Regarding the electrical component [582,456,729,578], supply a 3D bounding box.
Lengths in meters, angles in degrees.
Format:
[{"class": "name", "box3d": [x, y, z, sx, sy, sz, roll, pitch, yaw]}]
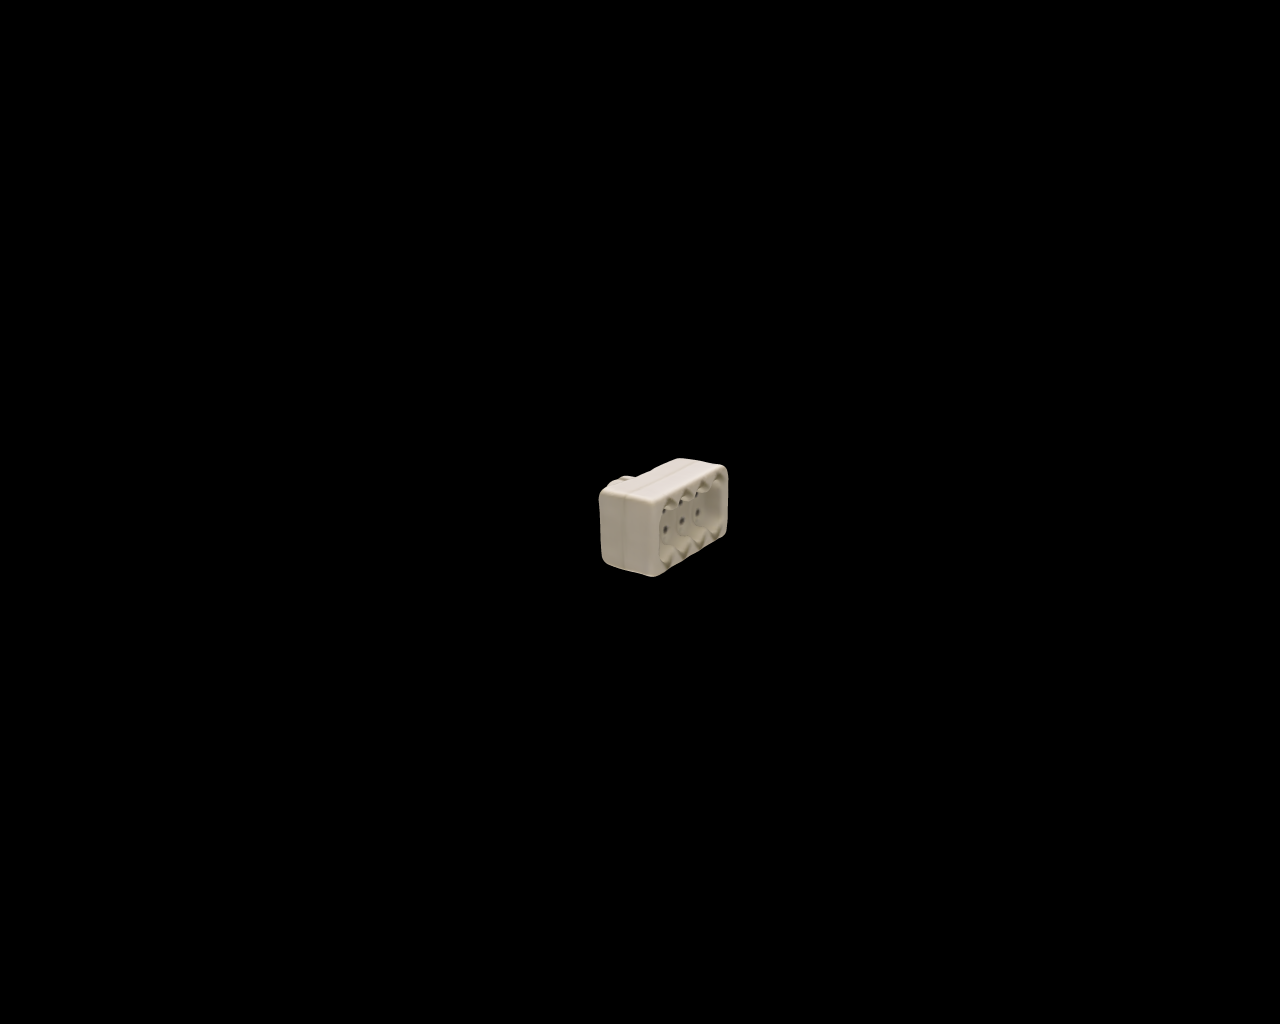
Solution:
[{"class": "electrical component", "box3d": [0.001, -0.003, 0.650, 0.076, 0.047, 0.083, 14, 24, 33]}]
